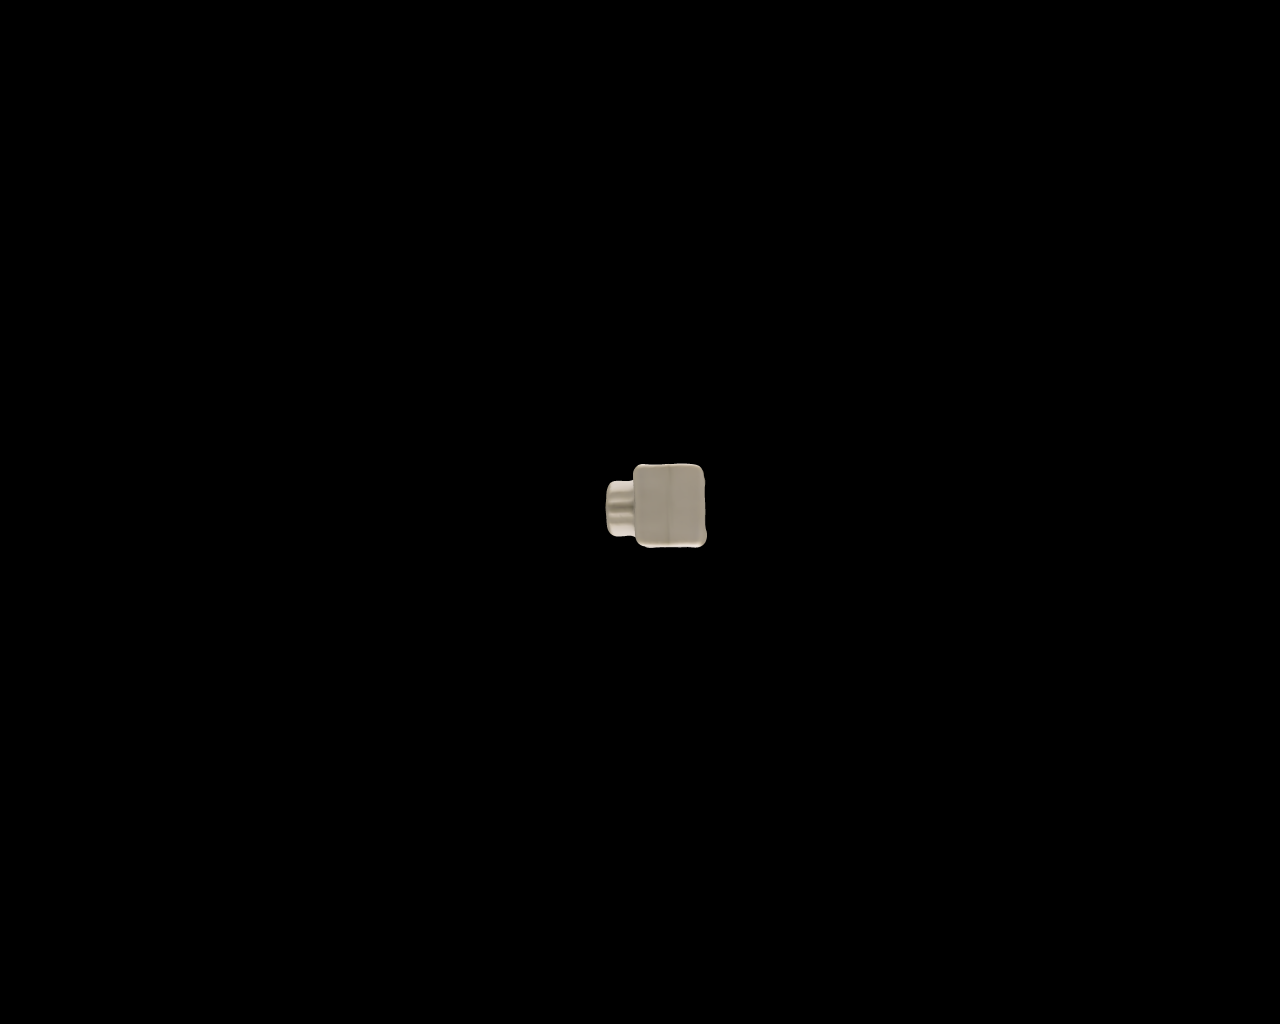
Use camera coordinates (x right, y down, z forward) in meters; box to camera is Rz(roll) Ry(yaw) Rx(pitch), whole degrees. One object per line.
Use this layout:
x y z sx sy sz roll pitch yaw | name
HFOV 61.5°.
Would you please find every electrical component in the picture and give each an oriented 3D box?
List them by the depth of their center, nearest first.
0.001 -0.003 0.650 0.076 0.047 0.083 0 -2 4 | electrical component
